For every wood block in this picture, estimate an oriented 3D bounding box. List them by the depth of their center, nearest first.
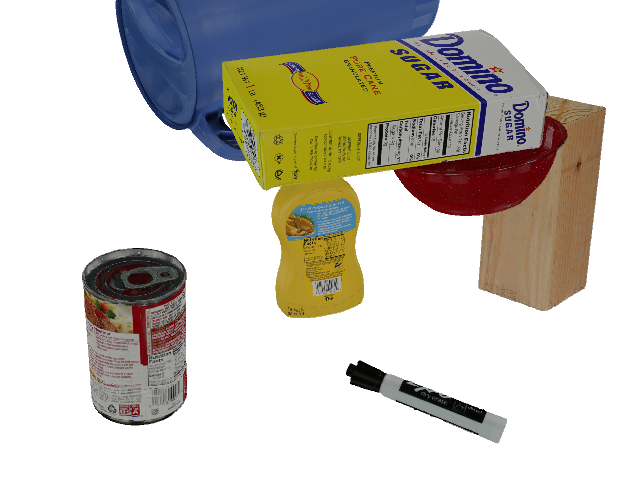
[{"bbox_3d":[0.236,-0.043,1.144,0.090,0.206,0.090,20,28,38],"label":"wood block"}]

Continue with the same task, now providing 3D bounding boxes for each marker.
[{"bbox_3d":[0.075,0.116,0.775,0.121,0.020,0.020,21,5,13],"label":"marker"}]

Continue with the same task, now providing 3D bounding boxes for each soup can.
[{"bbox_3d":[-0.124,0.066,0.725,0.068,0.102,0.068,2,29,-2],"label":"soup can"}]

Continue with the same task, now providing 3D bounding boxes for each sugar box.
[{"bbox_3d":[0.037,-0.083,0.643,0.176,0.048,0.093,-12,39,-13],"label":"sugar box"}]

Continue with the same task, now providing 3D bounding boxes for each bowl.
[{"bbox_3d":[0.135,-0.064,0.931,0.162,0.055,0.162,-8,24,3],"label":"bowl"}]

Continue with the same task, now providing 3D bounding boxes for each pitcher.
[{"bbox_3d":[-0.024,-0.173,0.840,0.242,0.149,0.145,-21,37,-26],"label":"pitcher"}]

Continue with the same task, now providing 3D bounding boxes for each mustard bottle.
[{"bbox_3d":[-0.004,-0.015,1.150,0.096,0.192,0.058,-9,23,-16],"label":"mustard bottle"}]
